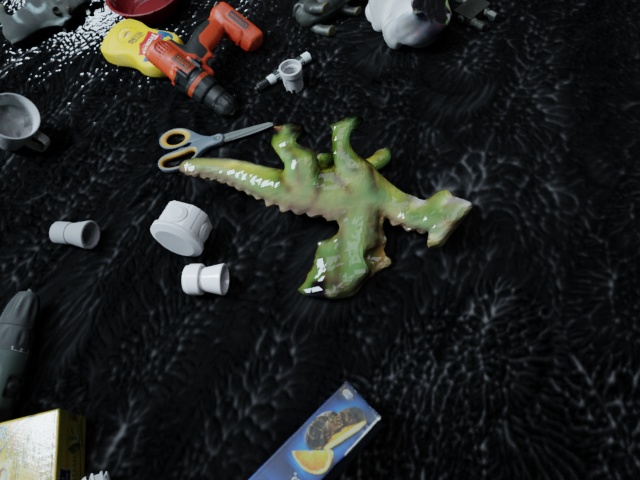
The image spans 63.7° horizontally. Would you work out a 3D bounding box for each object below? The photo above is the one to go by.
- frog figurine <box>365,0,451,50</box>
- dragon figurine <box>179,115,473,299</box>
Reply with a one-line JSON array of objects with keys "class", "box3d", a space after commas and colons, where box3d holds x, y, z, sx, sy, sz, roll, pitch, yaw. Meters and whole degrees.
[{"class": "frog figurine", "box3d": [0.150, -0.405, 0.936, 0.159, 0.121, 0.139, 3, 64, 51]}, {"class": "dragon figurine", "box3d": [0.002, -0.037, 0.733, 0.410, 0.120, 0.247, -9, 68, 5]}]
